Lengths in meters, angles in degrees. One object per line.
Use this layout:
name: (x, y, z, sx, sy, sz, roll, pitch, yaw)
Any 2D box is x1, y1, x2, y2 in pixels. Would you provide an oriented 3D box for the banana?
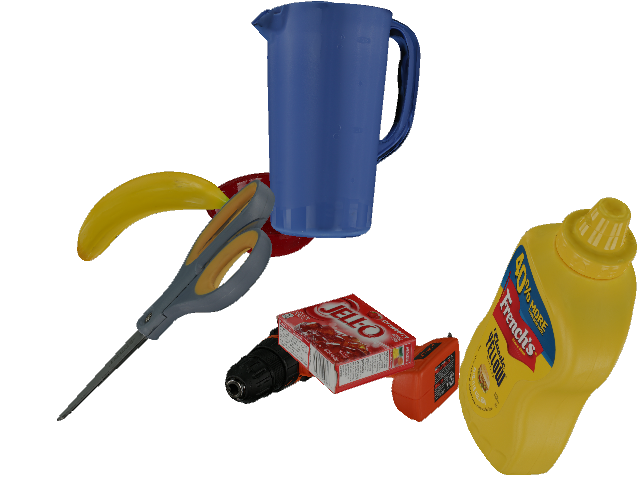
banana: (-0.169, -0.027, 1.019, 0.198, 0.069, 0.037, -13, 19, 29)

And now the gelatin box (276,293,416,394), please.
gelatin box: (0.018, 0.077, 0.821, 0.073, 0.030, 0.089, -14, 28, -28)

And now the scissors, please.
scissors: (-0.090, 0.050, 0.633, 0.016, 0.202, 0.096, 37, 4, -25)

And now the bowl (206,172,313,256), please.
bowl: (-0.062, -0.026, 1.333, 0.162, 0.055, 0.162, 0, 31, 0)

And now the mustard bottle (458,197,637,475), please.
mustard bottle: (0.133, 0.048, 0.611, 0.058, 0.096, 0.192, 2, -42, -12)

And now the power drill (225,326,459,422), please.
power drill: (0.025, 0.121, 1.019, 0.188, 0.057, 0.184, 9, 21, 30)

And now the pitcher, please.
pitcher: (0.015, -0.128, 1.131, 0.149, 0.243, 0.144, 4, 7, 21)
